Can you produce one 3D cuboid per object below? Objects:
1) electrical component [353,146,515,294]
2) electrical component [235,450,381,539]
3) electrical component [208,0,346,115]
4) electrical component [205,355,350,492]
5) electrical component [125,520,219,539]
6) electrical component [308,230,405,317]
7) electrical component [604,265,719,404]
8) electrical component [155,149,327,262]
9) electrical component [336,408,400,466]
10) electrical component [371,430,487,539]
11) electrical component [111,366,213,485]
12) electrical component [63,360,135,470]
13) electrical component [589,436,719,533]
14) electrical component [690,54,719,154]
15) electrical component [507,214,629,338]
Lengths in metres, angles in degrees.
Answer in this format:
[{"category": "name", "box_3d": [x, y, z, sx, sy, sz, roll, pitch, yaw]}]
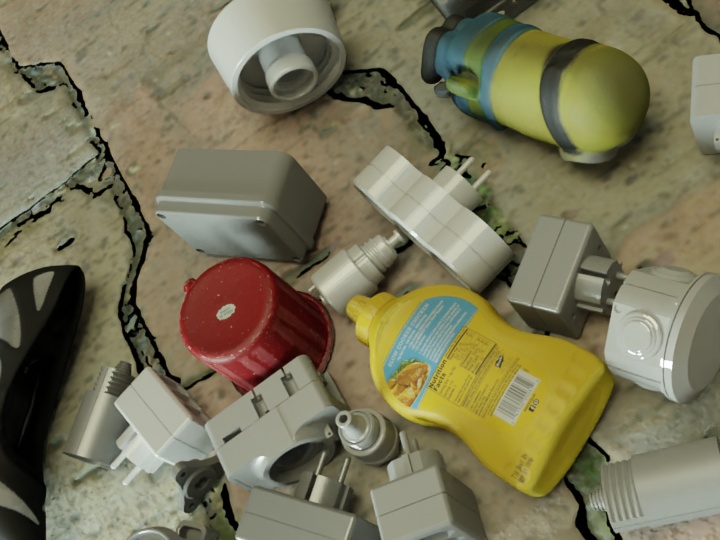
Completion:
[{"category": "electrical component", "box_3d": [0.063, -0.050, 0.776, 0.073, 0.052, 0.138, -46, 54, -1]}, {"category": "electrical component", "box_3d": [-0.027, 0.159, 0.721, 0.083, 0.047, 0.075, 9, 70, 31]}, {"category": "electrical component", "box_3d": [-0.063, -0.172, 0.873, 0.108, 0.108, 0.060, -30, 62, 11]}, {"category": "electrical component", "box_3d": [-0.053, 0.113, 0.755, 0.089, 0.050, 0.055, -36, 54, 6]}, {"category": "electrical component", "box_3d": [-0.134, 0.210, 0.744, 0.058, 0.057, 0.078, 6, 69, 30]}, {"category": "electrical component", "box_3d": [0.000, 0.000, 0.791, 0.078, 0.040, 0.040, -41, 54, 3]}, {"category": "electrical component", "box_3d": [0.189, 0.037, 0.652, 0.051, 0.080, 0.080, 18, 75, 38]}, {"category": "electrical component", "box_3d": [-0.093, -0.050, 0.842, 0.113, 0.078, 0.057, 5, 66, 29]}, {"category": "electrical component", "box_3d": [0.002, 0.109, 0.722, 0.035, 0.061, 0.035, -12, 61, 22]}, {"category": "electrical component", "box_3d": [0.040, 0.139, 0.685, 0.047, 0.066, 0.076, -24, 57, 15]}, {"category": "electrical component", "box_3d": [-0.155, 0.125, 0.804, 0.076, 0.047, 0.066, -48, 54, -2]}, {"category": "electrical component", "box_3d": [-0.196, 0.110, 0.835, 0.043, 0.043, 0.081, 6, 69, 30]}, {"category": "electrical component", "box_3d": [0.176, 0.128, 0.634, 0.081, 0.043, 0.043, -17, 59, 19]}, {"category": "electrical component", "box_3d": [0.266, -0.107, 0.702, 0.089, 0.050, 0.055, -2, 65, 26]}, {"category": "electrical component", "box_3d": [0.148, 0.008, 0.706, 0.077, 0.047, 0.065, 14, 72, 33]}]
